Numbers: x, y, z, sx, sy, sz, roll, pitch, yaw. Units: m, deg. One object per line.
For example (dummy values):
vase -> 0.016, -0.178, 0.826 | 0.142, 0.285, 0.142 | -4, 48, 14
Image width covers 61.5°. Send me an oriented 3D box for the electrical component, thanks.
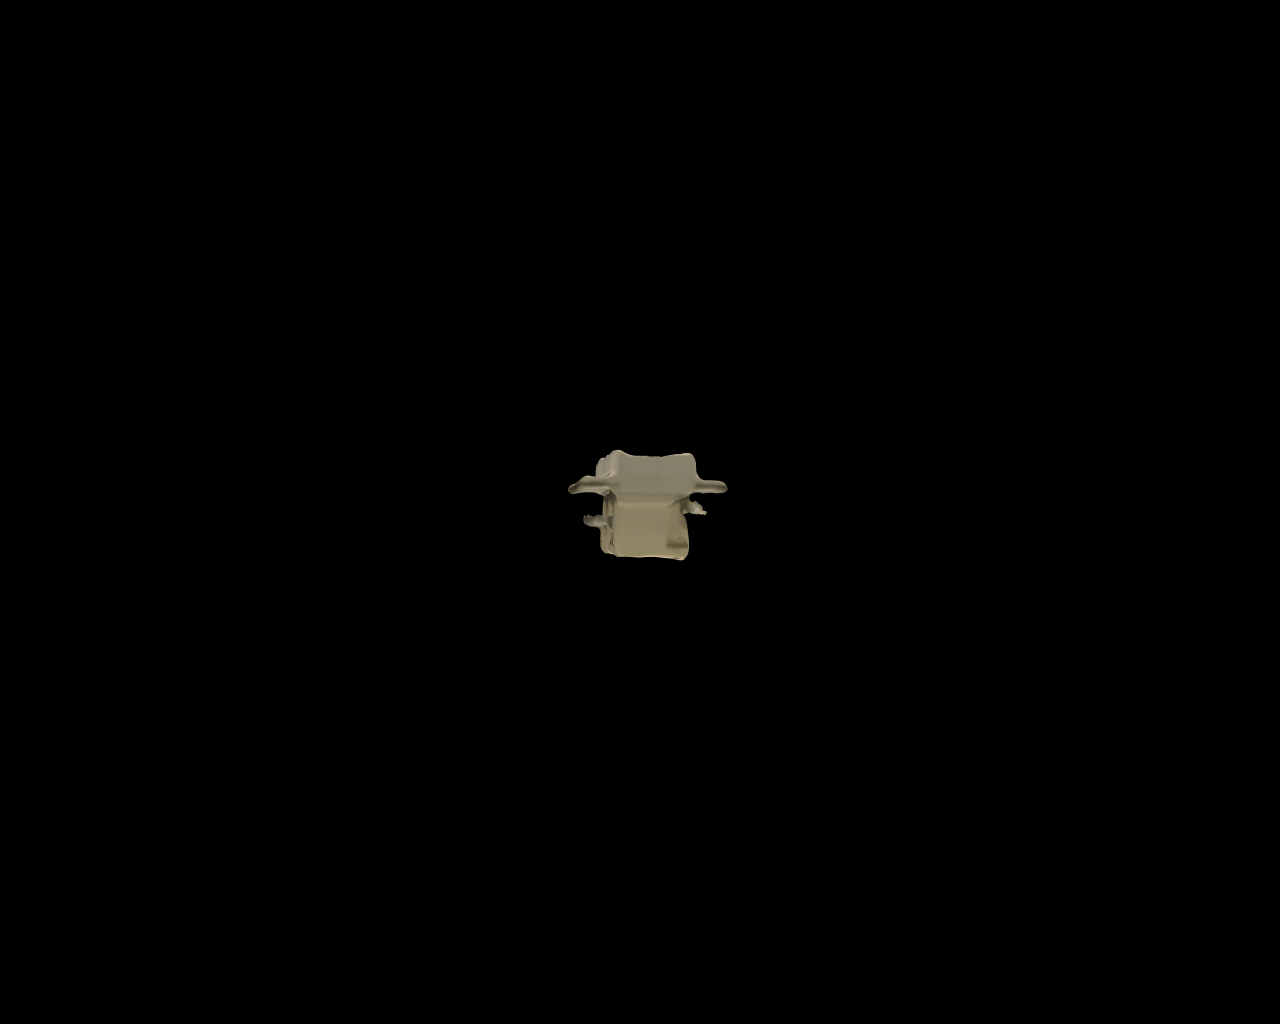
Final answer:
electrical component -> 0.001, -0.003, 0.650 | 0.079, 0.063, 0.121 | 0, 0, -7
